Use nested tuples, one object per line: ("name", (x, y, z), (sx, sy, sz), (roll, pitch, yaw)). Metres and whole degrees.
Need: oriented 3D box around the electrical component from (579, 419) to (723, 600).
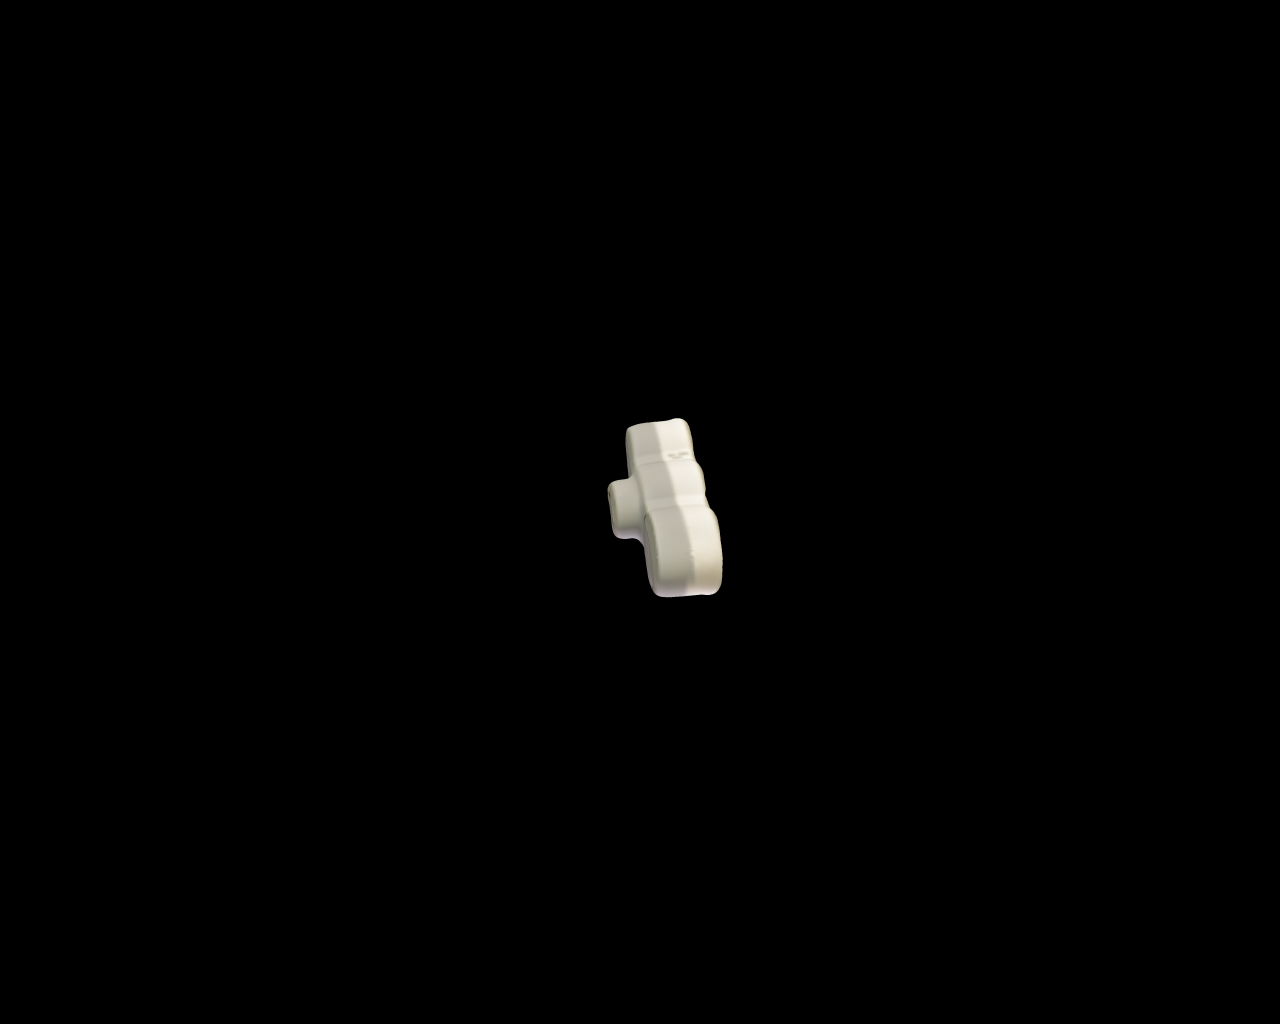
("electrical component", (0.001, -0.003, 0.650), (0.074, 0.052, 0.138), (-5, 40, -6))
